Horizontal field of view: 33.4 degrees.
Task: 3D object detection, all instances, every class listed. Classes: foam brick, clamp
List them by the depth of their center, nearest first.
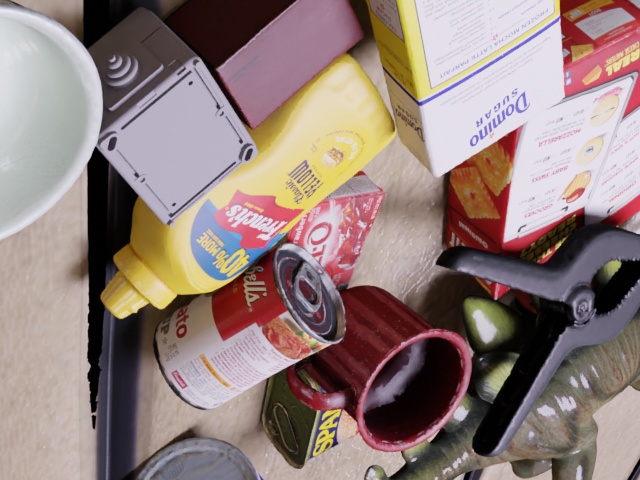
[{"bbox_3d":[-0.028,-0.106,0.537,0.078,0.051,0.053,-40,145,-6],"label":"foam brick"},{"bbox_3d":[0.171,0.039,0.766,0.209,0.036,0.164,-32,120,-22],"label":"clamp"}]

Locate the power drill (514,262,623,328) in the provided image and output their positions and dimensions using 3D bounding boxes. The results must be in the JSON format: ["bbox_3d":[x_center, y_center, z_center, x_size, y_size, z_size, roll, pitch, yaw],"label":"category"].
[{"bbox_3d":[0.218,0.088,1.005,0.184,0.057,0.188,0,125,-41],"label":"power drill"}]

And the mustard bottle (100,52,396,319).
[{"bbox_3d":[-0.047,-0.026,0.602,0.191,0.058,0.096,-42,152,-1],"label":"mustard bottle"}]

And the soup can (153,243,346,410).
[{"bbox_3d":[-0.044,0.055,0.659,0.102,0.068,0.068,-31,152,24],"label":"soup can"}]

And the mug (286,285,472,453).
[{"bbox_3d":[0.031,0.085,0.717,0.117,0.082,0.093,-15,123,-29],"label":"mug"}]

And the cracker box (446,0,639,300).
[{"bbox_3d":[0.174,-0.078,0.761,0.164,0.072,0.214,-28,145,-18],"label":"cracker box"}]

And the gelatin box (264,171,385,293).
[{"bbox_3d":[-0.005,0.001,0.700,0.073,0.030,0.089,-11,134,-39],"label":"gelatin box"}]

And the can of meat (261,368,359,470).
[{"bbox_3d":[0.008,0.116,0.820,0.083,0.057,0.102,-22,141,-32],"label":"can of meat"}]

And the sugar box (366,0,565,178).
[{"bbox_3d":[0.073,-0.118,0.538,0.093,0.048,0.176,-32,146,-9],"label":"sugar box"}]

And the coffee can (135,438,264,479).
[{"bbox_3d":[-0.075,0.223,0.811,0.102,0.103,0.140,-37,146,-9],"label":"coffee can"}]
